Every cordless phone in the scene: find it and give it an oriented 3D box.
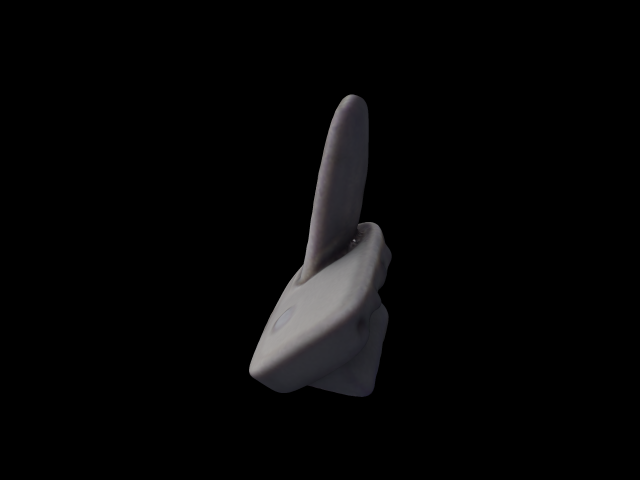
[{"bbox_3d":[0.004,0.001,0.400,0.094,0.185,0.147,4,28,7],"label":"cordless phone"}]
